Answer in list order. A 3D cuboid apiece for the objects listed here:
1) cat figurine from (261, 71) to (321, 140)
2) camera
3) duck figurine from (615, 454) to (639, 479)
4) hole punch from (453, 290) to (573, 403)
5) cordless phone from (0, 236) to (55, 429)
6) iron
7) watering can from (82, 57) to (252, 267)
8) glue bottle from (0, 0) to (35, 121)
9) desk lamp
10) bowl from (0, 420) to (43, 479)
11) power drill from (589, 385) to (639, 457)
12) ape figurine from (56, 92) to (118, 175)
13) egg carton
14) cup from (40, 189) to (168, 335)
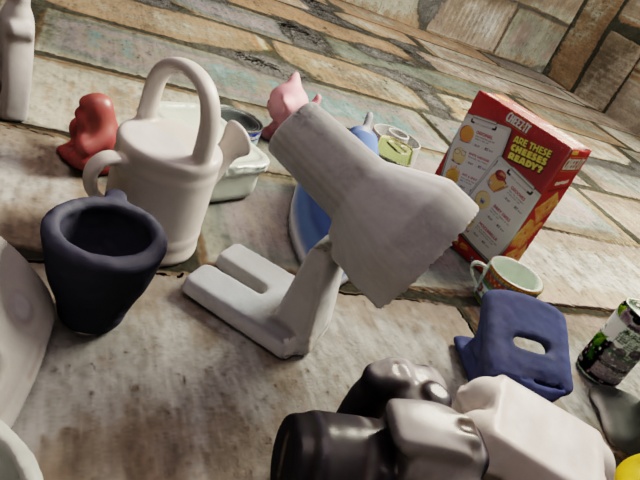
[{"bbox_3d":[-0.041,-0.207,0.912,0.067,0.117,0.128,38,32,23],"label":"cat figurine"},{"bbox_3d":[0.039,0.146,0.415,0.137,0.101,0.143,15,31,-17],"label":"camera"},{"bbox_3d":[0.315,0.227,0.504,0.078,0.086,0.104,16,30,-15],"label":"duck figurine"},{"bbox_3d":[0.210,0.118,0.597,0.109,0.091,0.101,17,30,-13],"label":"hole punch"},{"bbox_3d":[-0.212,0.019,0.349,0.094,0.185,0.147,13,31,-19],"label":"cordless phone"},{"bbox_3d":[0.036,-0.059,0.704,0.119,0.141,0.258,20,30,-8],"label":"iron"},{"bbox_3d":[-0.143,-0.082,0.555,0.101,0.194,0.173,27,29,6],"label":"watering can"},{"bbox_3d":[-0.352,-0.230,0.661,0.037,0.173,0.078,-5,40,-41],"label":"glue bottle"},{"bbox_3d":[0.005,0.002,0.508,0.203,0.213,0.118,30,30,10],"label":"desk lamp"},{"bbox_3d":[-0.212,0.151,0.248,0.168,0.074,0.167,18,30,-11],"label":"bowl"},{"bbox_3d":[0.377,0.124,0.591,0.075,0.208,0.229,21,29,-6],"label":"power drill"},{"bbox_3d":[-0.255,-0.123,0.643,0.076,0.092,0.077,17,30,-13],"label":"ape figurine"},{"bbox_3d":[0.178,0.185,0.487,0.150,0.069,0.107,30,30,9],"label":"egg carton"},{"bbox_3d":[-0.179,0.019,0.465,0.092,0.095,0.117,12,32,-21],"label":"cup"}]
